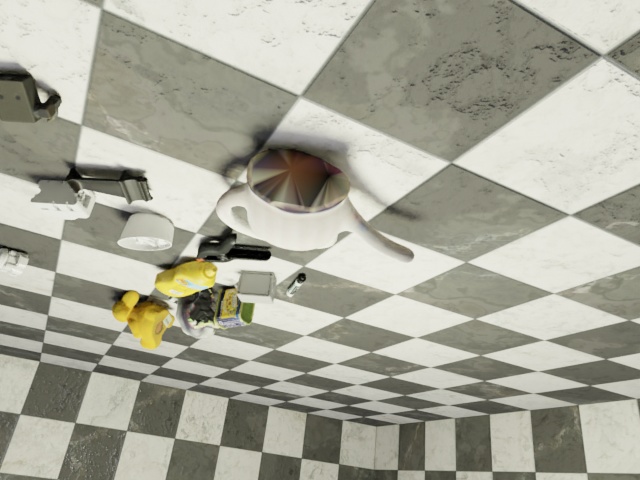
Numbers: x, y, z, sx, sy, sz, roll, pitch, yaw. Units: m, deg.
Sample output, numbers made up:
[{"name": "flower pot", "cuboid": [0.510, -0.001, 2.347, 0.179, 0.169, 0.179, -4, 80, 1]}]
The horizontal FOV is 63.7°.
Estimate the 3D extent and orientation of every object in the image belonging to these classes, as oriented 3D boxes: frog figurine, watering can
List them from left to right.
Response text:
[{"name": "frog figurine", "cuboid": [-0.332, 0.202, 1.390, 0.137, 0.124, 0.157, 49, 152, -6]}, {"name": "watering can", "cuboid": [0.003, -0.042, 0.829, 0.347, 0.106, 0.220, 9, 152, -1]}]
